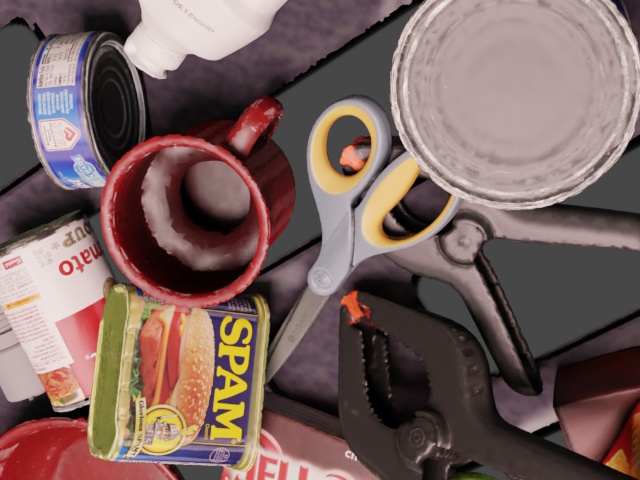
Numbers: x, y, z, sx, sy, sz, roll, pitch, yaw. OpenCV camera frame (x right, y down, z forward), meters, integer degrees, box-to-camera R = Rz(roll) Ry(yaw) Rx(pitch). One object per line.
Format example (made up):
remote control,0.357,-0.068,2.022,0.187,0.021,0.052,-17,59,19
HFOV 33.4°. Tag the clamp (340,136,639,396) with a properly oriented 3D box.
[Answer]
clamp,0.082,0.007,0.581,0.171,0.039,0.120,28,107,11

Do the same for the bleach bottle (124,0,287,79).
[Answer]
bleach bottle,-0.026,-0.189,0.536,0.102,0.068,0.251,42,114,0

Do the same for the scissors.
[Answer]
scissors,-0.004,0.001,0.587,0.202,0.016,0.096,-40,87,31

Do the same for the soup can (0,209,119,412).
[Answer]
soup can,-0.150,0.041,0.635,0.069,0.068,0.102,-20,100,19

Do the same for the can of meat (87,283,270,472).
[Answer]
can of meat,-0.080,0.076,0.600,0.083,0.058,0.102,9,81,-27

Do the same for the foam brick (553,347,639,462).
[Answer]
foam brick,0.165,0.107,0.583,0.051,0.053,0.078,-19,102,19

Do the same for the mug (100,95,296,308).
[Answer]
mug,-0.055,-0.029,0.581,0.093,0.081,0.117,33,112,3

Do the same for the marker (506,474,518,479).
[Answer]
marker,0.159,0.170,0.622,0.121,0.020,0.020,37,112,1

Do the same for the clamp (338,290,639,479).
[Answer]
clamp,0.070,0.102,0.545,0.165,0.036,0.210,-39,51,26

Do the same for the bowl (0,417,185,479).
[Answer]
bowl,-0.140,0.175,0.681,0.162,0.055,0.162,4,108,13

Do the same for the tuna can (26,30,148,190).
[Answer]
tuna can,-0.125,-0.071,0.585,0.034,0.086,0.086,-3,106,13

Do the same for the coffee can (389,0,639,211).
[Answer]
coffee can,0.094,-0.081,0.496,0.103,0.140,0.103,4,108,13

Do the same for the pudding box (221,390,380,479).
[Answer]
pudding box,-0.004,0.150,0.631,0.114,0.039,0.090,17,102,20

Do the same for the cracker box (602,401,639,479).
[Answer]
cracker box,0.221,0.143,0.524,0.164,0.072,0.214,28,98,-13
